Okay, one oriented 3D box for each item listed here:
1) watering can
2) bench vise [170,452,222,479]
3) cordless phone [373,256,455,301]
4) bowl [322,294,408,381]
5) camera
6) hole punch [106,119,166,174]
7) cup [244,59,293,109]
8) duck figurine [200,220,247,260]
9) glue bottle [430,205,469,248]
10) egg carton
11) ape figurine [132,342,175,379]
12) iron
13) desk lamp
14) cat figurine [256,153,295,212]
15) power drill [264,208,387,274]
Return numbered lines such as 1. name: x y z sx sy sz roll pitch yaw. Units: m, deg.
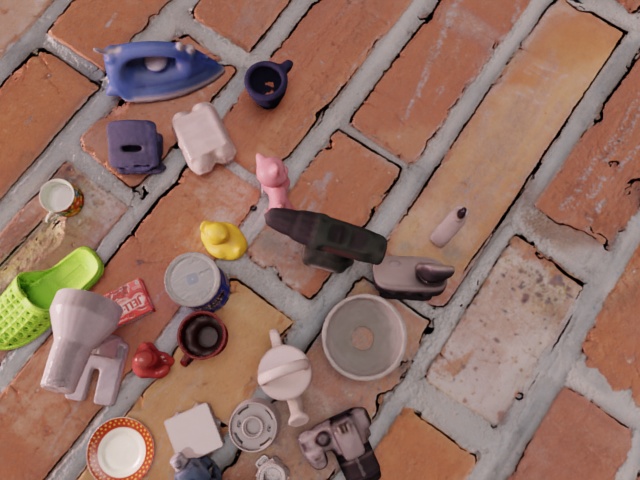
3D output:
1. watering can: -0.060 0.251 1.054 0.101 0.194 0.173 -39 81 -8
2. bench vise: -0.198 0.471 0.990 0.207 0.220 0.121 30 79 6
3. cordless phone: 0.180 0.062 1.105 0.147 0.185 0.094 -1 77 -1
4. bowl: 0.085 0.194 1.130 0.167 0.075 0.167 0 77 -1
5. camera: 0.046 0.400 1.071 0.143 0.101 0.137 -24 79 -6
6. hole punch: -0.385 -0.193 1.199 0.108 0.091 0.101 -2 77 -1
7. cup: -0.103 -0.332 1.233 0.118 0.095 0.091 -42 81 -9
8. duck figurine: -0.199 -0.005 1.164 0.104 0.086 0.077 32 79 6
9. glue bottle: 0.265 -0.037 1.134 0.037 0.173 0.078 37 80 7
10. egg carton: -0.249 -0.216 1.218 0.107 0.069 0.150 -27 79 -7
11. ape figurine: -0.331 0.234 1.105 0.076 0.092 0.078 -22 79 -5
12. iron: -0.340 -0.381 1.216 0.258 0.141 0.118 -8 78 -3
13. desk lamp: -0.427 0.201 1.049 0.118 0.213 0.203 9 77 1
14. cat figurine: -0.092 -0.114 1.173 0.067 0.118 0.128 -13 78 -3
15. power drill: 0.010 0.004 1.103 0.229 0.208 0.076 13 78 2
